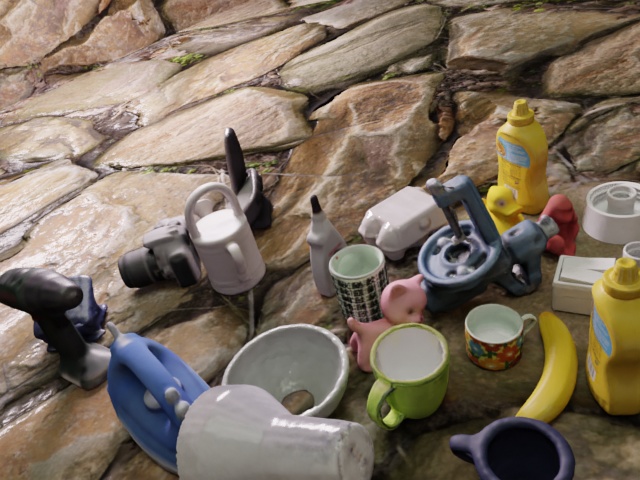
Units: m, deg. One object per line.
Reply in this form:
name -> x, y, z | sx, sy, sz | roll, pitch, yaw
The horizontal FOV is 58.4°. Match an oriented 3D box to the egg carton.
egg carton -> 0.147, -0.031, 0.981 | 0.150, 0.069, 0.107 | -32, 38, -21

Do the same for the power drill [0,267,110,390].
power drill -> -0.388, 0.124, 0.860 | 0.228, 0.209, 0.076 | 11, 43, 33

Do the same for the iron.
iron -> -0.196, 0.202, 0.735 | 0.119, 0.142, 0.257 | -37, 40, -27

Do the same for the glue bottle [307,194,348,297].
glue bottle -> 0.008, 0.003, 0.899 | 0.037, 0.173, 0.078 | 11, 43, 33

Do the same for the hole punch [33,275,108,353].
hole punch -> -0.429, 0.124, 0.978 | 0.108, 0.091, 0.101 | -15, 35, 1

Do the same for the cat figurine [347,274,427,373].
cat figurine -> 0.095, 0.103, 0.776 | 0.128, 0.118, 0.067 | -22, 35, -8

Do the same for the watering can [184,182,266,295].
watering can -> -0.172, -0.012, 0.973 | 0.172, 0.194, 0.101 | 17, 47, 38

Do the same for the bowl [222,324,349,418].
bowl -> -0.037, 0.192, 0.743 | 0.167, 0.075, 0.167 | -11, 35, 8

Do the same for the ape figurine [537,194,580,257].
ape figurine -> 0.362, -0.026, 0.870 | 0.078, 0.092, 0.076 | -29, 37, -18

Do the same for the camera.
camera -> -0.299, 0.024, 1.057 | 0.137, 0.101, 0.143 | -19, 35, -4

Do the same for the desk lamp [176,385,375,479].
desk lamp -> -0.012, 0.238, 0.549 | 0.202, 0.214, 0.118 | 4, 40, 26

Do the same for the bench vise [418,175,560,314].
bench vise -> 0.220, -0.013, 0.796 | 0.208, 0.220, 0.121 | -28, 37, -16

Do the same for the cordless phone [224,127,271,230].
cordless phone -> -0.162, -0.115, 1.118 | 0.094, 0.185, 0.147 | -16, 35, 0

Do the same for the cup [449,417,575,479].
cup -> 0.190, 0.238, 0.573 | 0.117, 0.095, 0.092 | 5, 40, 28

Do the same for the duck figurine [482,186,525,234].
duck figurine -> 0.293, -0.050, 0.936 | 0.077, 0.086, 0.104 | -27, 36, -15
